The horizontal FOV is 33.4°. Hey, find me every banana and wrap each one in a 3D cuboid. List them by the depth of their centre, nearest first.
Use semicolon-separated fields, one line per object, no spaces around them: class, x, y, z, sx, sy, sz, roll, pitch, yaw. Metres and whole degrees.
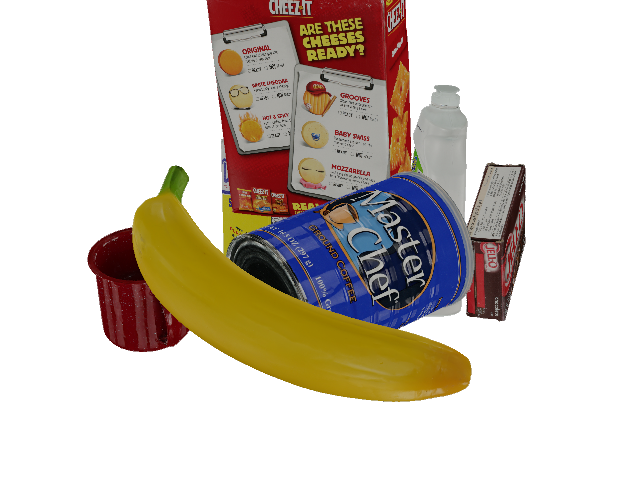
banana;-0.026;0.026;0.498;0.198;0.069;0.037;34;-24;25

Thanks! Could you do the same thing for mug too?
mug;-0.151;0.051;0.947;0.093;0.081;0.117;-19;37;-27

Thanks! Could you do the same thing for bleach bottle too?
bleach bottle;0.131;-0.047;1.202;0.068;0.251;0.102;-1;23;-13

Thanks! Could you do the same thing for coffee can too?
coffee can;0.020;0.021;0.735;0.140;0.103;0.103;-22;11;-30

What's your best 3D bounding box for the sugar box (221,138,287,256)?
sugar box;-0.067;-0.020;1.148;0.048;0.176;0.093;-18;28;-33

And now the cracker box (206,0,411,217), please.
cracker box;-0.005;-0.124;0.962;0.164;0.214;0.072;6;29;20

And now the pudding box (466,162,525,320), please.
pudding box;0.153;0.000;0.929;0.039;0.090;0.113;5;41;16
